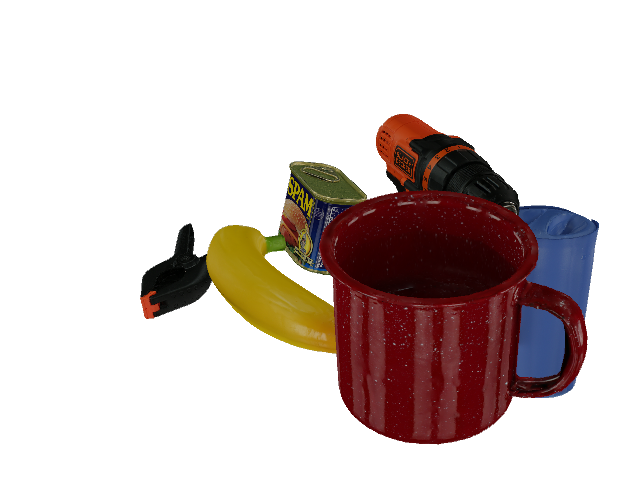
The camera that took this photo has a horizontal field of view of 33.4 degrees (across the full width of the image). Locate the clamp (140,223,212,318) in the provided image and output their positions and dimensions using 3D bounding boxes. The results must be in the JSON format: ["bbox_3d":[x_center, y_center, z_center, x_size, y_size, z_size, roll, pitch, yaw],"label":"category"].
[{"bbox_3d":[-0.140,0.033,1.220,0.120,0.039,0.171,-2,33,25],"label":"clamp"}]

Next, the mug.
[{"bbox_3d":[0.058,0.037,0.470,0.117,0.081,0.093,10,34,20],"label":"mug"}]

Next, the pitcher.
[{"bbox_3d":[0.284,0.084,1.419,0.149,0.243,0.145,4,20,11],"label":"pitcher"}]

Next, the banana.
[{"bbox_3d":[-0.035,0.024,0.686,0.069,0.037,0.198,-5,21,-14],"label":"banana"}]

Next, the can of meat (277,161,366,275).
[{"bbox_3d":[-0.002,-0.023,1.074,0.057,0.084,0.102,3,23,-24],"label":"can of meat"}]

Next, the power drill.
[{"bbox_3d":[0.092,0.007,0.869,0.057,0.188,0.185,-2,25,-22],"label":"power drill"}]
